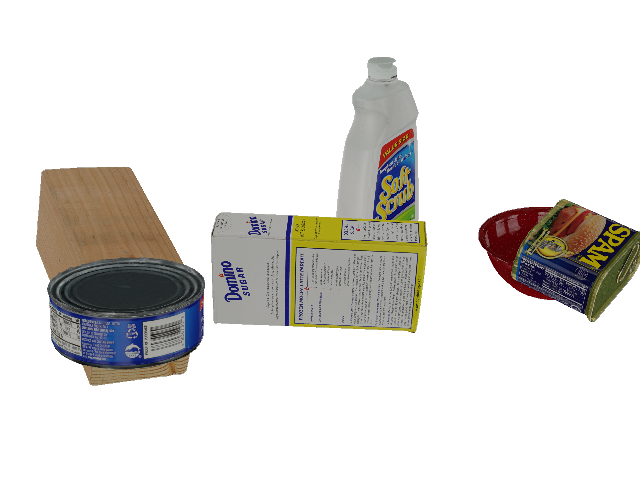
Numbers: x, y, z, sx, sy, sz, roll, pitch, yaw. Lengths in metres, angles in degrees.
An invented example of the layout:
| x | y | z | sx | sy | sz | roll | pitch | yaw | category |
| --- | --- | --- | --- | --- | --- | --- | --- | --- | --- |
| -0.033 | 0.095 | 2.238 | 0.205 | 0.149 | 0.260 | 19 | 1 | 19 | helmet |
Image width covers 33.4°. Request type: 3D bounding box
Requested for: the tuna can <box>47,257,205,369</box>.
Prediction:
| x | y | z | sx | sy | sz | roll | pitch | yaw | category |
| --- | --- | --- | --- | --- | --- | --- | --- | --- | --- |
| -0.107 | 0.039 | 0.592 | 0.086 | 0.034 | 0.086 | 2 | 19 | -1 | tuna can |

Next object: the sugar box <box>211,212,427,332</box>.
| x | y | z | sx | sy | sz | roll | pitch | yaw | category |
| --- | --- | --- | --- | --- | --- | --- | --- | --- | --- |
| -0.002 | 0.027 | 0.899 | 0.176 | 0.093 | 0.048 | 5 | 33 | 3 | sugar box |

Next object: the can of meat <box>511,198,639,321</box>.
| x | y | z | sx | sy | sz | roll | pitch | yaw | category |
| --- | --- | --- | --- | --- | --- | --- | --- | --- | --- |
| 0.235 | 0.015 | 0.973 | 0.084 | 0.057 | 0.101 | 28 | 48 | 28 | can of meat |

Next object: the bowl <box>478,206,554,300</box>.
| x | y | z | sx | sy | sz | roll | pitch | yaw | category |
| --- | --- | --- | --- | --- | --- | --- | --- | --- | --- |
| 0.253 | 0.020 | 1.175 | 0.162 | 0.055 | 0.162 | -1 | 27 | 0 | bowl |

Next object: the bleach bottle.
| x | y | z | sx | sy | sz | roll | pitch | yaw | category |
| --- | --- | --- | --- | --- | --- | --- | --- | --- | --- |
| 0.060 | -0.071 | 1.154 | 0.102 | 0.251 | 0.068 | -19 | 29 | -35 | bleach bottle |

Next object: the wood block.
| x | y | z | sx | sy | sz | roll | pitch | yaw | category |
| --- | --- | --- | --- | --- | --- | --- | --- | --- | --- |
| -0.189 | 0.025 | 0.967 | 0.090 | 0.091 | 0.206 | -4 | 36 | -28 | wood block |
